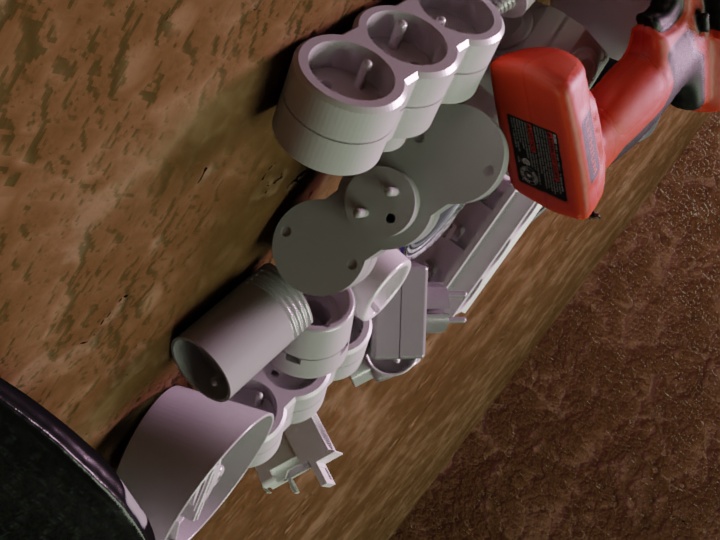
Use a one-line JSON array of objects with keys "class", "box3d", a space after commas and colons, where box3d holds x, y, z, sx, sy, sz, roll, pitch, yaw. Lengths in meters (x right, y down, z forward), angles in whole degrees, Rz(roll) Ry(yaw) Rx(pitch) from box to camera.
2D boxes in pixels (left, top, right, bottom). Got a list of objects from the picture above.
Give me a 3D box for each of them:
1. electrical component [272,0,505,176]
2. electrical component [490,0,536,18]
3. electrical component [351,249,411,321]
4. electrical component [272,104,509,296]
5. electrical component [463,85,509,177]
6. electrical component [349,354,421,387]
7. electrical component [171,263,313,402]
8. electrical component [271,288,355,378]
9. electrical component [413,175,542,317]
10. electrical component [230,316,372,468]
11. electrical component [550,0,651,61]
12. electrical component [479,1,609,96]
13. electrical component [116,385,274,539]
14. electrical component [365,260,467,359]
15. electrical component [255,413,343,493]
[{"class": "electrical component", "box3d": [0.011, -0.082, 0.514, 0.138, 0.052, 0.073, -39, 162, -42]}, {"class": "electrical component", "box3d": [0.097, -0.170, 0.586, 0.081, 0.043, 0.043, -49, 166, -10]}, {"class": "electrical component", "box3d": [0.000, 0.000, 0.697, 0.055, 0.047, 0.055, -48, 166, -16]}, {"class": "electrical component", "box3d": [0.013, -0.036, 0.562, 0.138, 0.052, 0.074, -34, 177, 12]}, {"class": "electrical component", "box3d": [0.105, -0.101, 0.748, 0.061, 0.062, 0.096, -57, 165, 22]}, {"class": "electrical component", "box3d": [0.006, 0.072, 0.892, 0.079, 0.044, 0.077, -27, -179, -5]}, {"class": "electrical component", "box3d": [-0.060, 0.030, 0.591, 0.081, 0.043, 0.043, -42, 163, -34]}, {"class": "electrical component", "box3d": [-0.031, 0.031, 0.665, 0.055, 0.055, 0.047, -42, 159, -35]}, {"class": "electrical component", "box3d": [0.090, -0.028, 0.881, 0.121, 0.063, 0.079, -56, 166, 17]}, {"class": "electrical component", "box3d": [-0.050, 0.080, 0.728, 0.138, 0.052, 0.073, -44, 164, -30]}, {"class": "electrical component", "box3d": [0.188, -0.187, 0.714, 0.108, 0.108, 0.060, -37, 154, -46]}, {"class": "electrical component", "box3d": [0.108, -0.126, 0.659, 0.051, 0.080, 0.080, -57, 166, 1]}, {"class": "electrical component", "box3d": [-0.098, 0.116, 0.617, 0.099, 0.064, 0.099, 21, 90, -80]}, {"class": "electrical component", "box3d": [0.040, 0.027, 0.770, 0.047, 0.077, 0.065, -156, -114, -74]}, {"class": "electrical component", "box3d": [-0.054, 0.135, 0.823, 0.064, 0.081, 0.042, -28, 165, 0]}]
